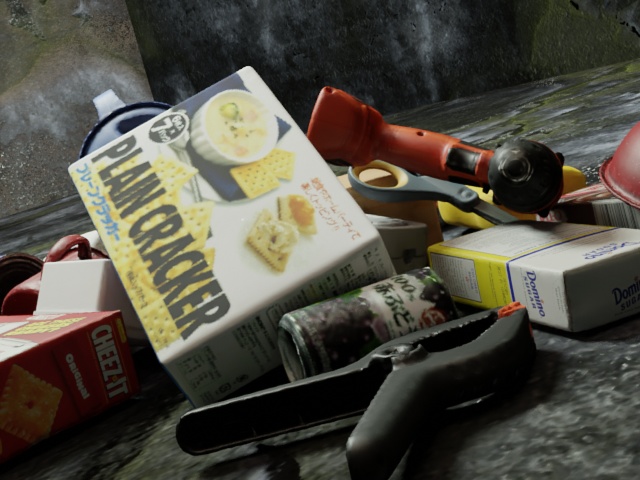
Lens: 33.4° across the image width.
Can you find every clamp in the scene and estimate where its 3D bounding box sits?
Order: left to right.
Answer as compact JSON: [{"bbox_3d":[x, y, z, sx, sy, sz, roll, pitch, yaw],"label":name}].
[{"bbox_3d":[0.035,0.078,0.578,0.209,0.036,0.165,-21,10,-42],"label":"clamp"}]

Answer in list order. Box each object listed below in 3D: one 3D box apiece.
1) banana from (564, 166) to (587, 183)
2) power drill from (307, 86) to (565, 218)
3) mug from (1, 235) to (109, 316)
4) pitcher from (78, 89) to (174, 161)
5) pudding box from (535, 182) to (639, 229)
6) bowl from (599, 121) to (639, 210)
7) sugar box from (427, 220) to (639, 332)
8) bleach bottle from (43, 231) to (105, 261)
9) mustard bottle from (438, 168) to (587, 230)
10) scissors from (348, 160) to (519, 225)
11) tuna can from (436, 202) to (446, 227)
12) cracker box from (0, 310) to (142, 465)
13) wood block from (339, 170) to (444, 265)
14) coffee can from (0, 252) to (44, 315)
[{"bbox_3d":[0.199,-0.055,1.100,0.198,0.037,0.069,0,8,44],"label":"banana"},{"bbox_3d":[0.088,-0.063,0.792,0.188,0.057,0.184,18,2,16],"label":"power drill"},{"bbox_3d":[-0.219,0.052,0.925,0.093,0.117,0.081,21,30,21],"label":"mug"},{"bbox_3d":[-0.173,-0.055,1.167,0.145,0.149,0.243,11,-14,6],"label":"pitcher"},{"bbox_3d":[0.243,-0.025,0.855,0.089,0.039,0.114,-19,11,-34],"label":"pudding box"},{"bbox_3d":[0.291,-0.064,0.785,0.162,0.055,0.162,0,26,0],"label":"bowl"},{"bbox_3d":[0.154,0.020,0.715,0.093,0.048,0.176,-16,12,-19],"label":"sugar box"},{"bbox_3d":[-0.251,0.035,1.125,0.068,0.102,0.251,29,-12,-24],"label":"bleach bottle"},{"bbox_3d":[0.165,-0.040,1.008,0.096,0.058,0.192,-18,10,-15],"label":"mustard bottle"},{"bbox_3d":[0.100,-0.030,0.874,0.096,0.016,0.202,-24,49,-21],"label":"scissors"},{"bbox_3d":[0.091,-0.025,1.116,0.086,0.034,0.086,-15,9,2],"label":"tuna can"},{"bbox_3d":[-0.256,0.115,0.725,0.164,0.072,0.213,-5,12,43],"label":"cracker box"},{"bbox_3d":[-0.006,0.002,0.940,0.205,0.090,0.091,-17,10,-18],"label":"wood block"},{"bbox_3d":[-0.322,0.070,0.998,0.141,0.103,0.102,-8,11,36],"label":"coffee can"}]
